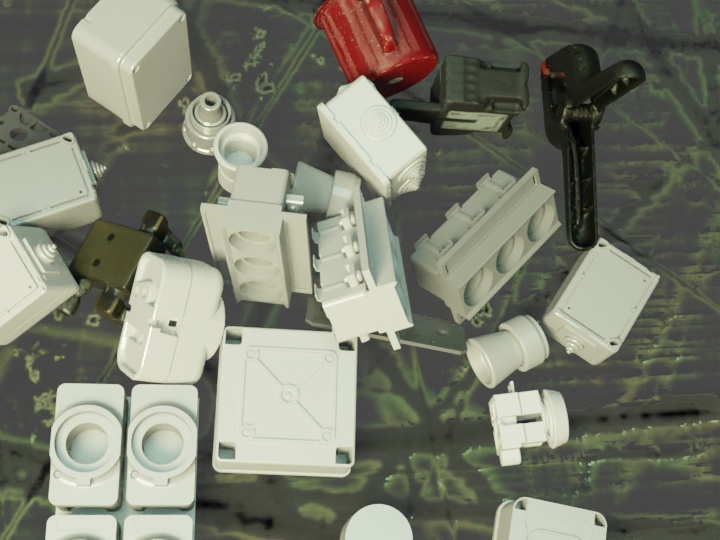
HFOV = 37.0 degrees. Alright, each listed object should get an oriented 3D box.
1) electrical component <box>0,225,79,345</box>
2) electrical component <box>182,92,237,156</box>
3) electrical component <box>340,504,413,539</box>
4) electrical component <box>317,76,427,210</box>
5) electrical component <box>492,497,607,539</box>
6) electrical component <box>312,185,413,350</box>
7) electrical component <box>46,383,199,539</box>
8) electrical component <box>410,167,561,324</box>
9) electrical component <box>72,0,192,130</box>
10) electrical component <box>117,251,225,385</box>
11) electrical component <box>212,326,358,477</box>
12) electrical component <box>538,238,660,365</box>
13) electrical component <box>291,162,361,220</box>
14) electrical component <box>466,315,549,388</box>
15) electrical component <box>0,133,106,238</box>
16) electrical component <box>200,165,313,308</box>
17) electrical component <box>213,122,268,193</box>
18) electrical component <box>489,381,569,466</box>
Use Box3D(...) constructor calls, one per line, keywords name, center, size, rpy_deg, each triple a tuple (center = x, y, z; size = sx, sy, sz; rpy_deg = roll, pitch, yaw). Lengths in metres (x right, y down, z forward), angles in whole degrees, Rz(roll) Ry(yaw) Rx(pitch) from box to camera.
Box3D(name="electrical component", center=(-0.266, 0.009, 0.831), size=(0.096, 0.061, 0.061), rpy_deg=(-35, 81, 12))
Box3D(name="electrical component", center=(-0.127, -0.129, 0.911), size=(0.048, 0.062, 0.048), rpy_deg=(2, 72, -7))
Box3D(name="electrical component", center=(0.040, 0.237, 0.806), size=(0.052, 0.073, 0.138), rpy_deg=(-33, 79, -17))
Box3D(name="electrical component", center=(0.012, -0.107, 0.905), size=(0.048, 0.099, 0.099), rpy_deg=(-39, 81, -5))
Box3D(name="electrical component", center=(0.140, 0.238, 0.829), size=(0.078, 0.057, 0.113), rpy_deg=(13, 70, -4))
Box3D(name="electrical component", center=(0.000, 0.000, 0.854), size=(0.063, 0.078, 0.121), rpy_deg=(-17, 34, 7))
Box3D(name="electrical component", center=(-0.176, 0.181, 0.802), size=(0.105, 0.060, 0.186), rpy_deg=(2, 72, -8))
Box3D(name="electrical component", center=(0.104, -0.025, 0.904), size=(0.063, 0.078, 0.121), rpy_deg=(32, 67, 36))
Box3D(name="electrical component", center=(-0.185, -0.178, 0.892), size=(0.057, 0.113, 0.078), rpy_deg=(34, 70, 7))
Box3D(name="electrical component", center=(-0.144, 0.039, 0.834), size=(0.059, 0.054, 0.095), rpy_deg=(11, 96, -33))
Box3D(name="electrical component", center=(-0.058, 0.104, 0.846), size=(0.109, 0.056, 0.108), rpy_deg=(4, 71, -7))
Box3D(name="electrical component", center=(0.195, 0.033, 0.903), size=(0.062, 0.061, 0.096), rpy_deg=(34, 71, 4))
Box3D(name="electrical component", center=(-0.030, -0.065, 0.913), size=(0.055, 0.045, 0.045), rpy_deg=(12, 71, -4))
Box3D(name="electrical component", center=(0.122, 0.066, 0.891), size=(0.055, 0.045, 0.045), rpy_deg=(-24, 77, -15))
Box3D(name="electrical component", center=(-0.252, -0.064, 0.871), size=(0.096, 0.061, 0.061), rpy_deg=(-20, 77, -13))
Box3D(name="electrical component", center=(-0.077, -0.026, 0.849), size=(0.079, 0.121, 0.063), rpy_deg=(6, 63, 3))
Box3D(name="electrical component", center=(-0.101, -0.090, 0.900), size=(0.044, 0.065, 0.044), rpy_deg=(3, 71, -8))
Box3D(name="electrical component", center=(0.138, 0.123, 0.875), size=(0.055, 0.048, 0.066), rpy_deg=(-7, 73, -2))
